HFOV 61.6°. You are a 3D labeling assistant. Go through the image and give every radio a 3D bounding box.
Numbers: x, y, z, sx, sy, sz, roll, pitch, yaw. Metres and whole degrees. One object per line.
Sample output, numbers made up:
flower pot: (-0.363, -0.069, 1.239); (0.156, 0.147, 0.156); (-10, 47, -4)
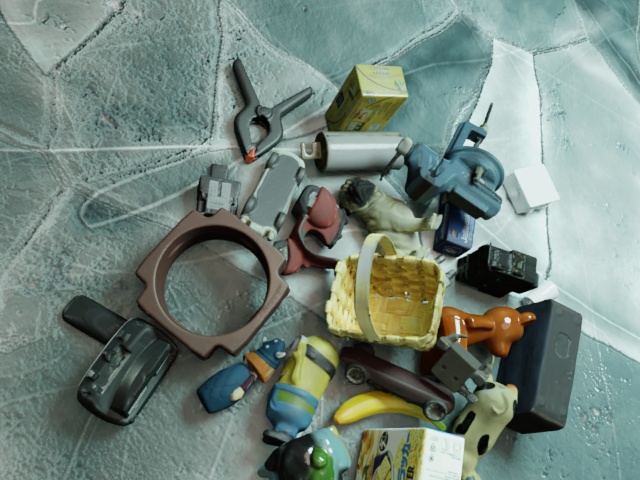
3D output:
radio: (0.393, 0.225, 0.974); (0.073, 0.131, 0.229); (25, 64, -8)

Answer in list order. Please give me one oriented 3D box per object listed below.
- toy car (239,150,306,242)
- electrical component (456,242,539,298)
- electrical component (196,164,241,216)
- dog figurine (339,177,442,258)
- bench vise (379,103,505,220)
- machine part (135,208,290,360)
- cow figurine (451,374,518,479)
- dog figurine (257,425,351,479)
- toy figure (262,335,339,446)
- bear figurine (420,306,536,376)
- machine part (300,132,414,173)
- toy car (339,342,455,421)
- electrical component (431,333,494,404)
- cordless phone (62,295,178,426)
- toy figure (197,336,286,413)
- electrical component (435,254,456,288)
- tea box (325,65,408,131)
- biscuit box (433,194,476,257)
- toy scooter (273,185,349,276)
toy car: (-0.082, -0.081, 0.953); (0.073, 0.056, 0.202); (27, 53, -8)
electrical component: (0.346, 0.062, 1.028); (0.134, 0.115, 0.058); (19, 68, -10)
electrical component: (-0.176, -0.084, 0.937); (0.075, 0.048, 0.119); (12, 69, -16)
dog figurine: (0.109, -0.014, 1.001); (0.191, 0.121, 0.172); (21, 87, 20)
bench vise: (0.254, -0.150, 1.008); (0.224, 0.128, 0.240); (28, 57, 7)
machine part: (-0.165, 0.069, 0.841); (0.201, 0.087, 0.201); (38, 72, 5)
cow figurine: (0.254, 0.322, 0.885); (0.086, 0.127, 0.195); (33, 98, 14)
dog figurine: (0.007, 0.396, 0.755); (0.108, 0.191, 0.219); (-12, 59, -30)
toy figure: (-0.031, 0.237, 0.850); (0.089, 0.082, 0.180); (30, 58, -19)
bear figurine: (0.286, 0.180, 0.965); (0.196, 0.120, 0.132); (10, 71, -22)
machine part: (0.078, -0.171, 1.042); (0.243, 0.079, 0.079); (-5, 73, -22)
toy car: (0.125, 0.234, 0.889); (0.202, 0.053, 0.089); (22, 23, 6)
electrical component: (0.224, 0.196, 0.848); (0.102, 0.078, 0.045); (38, 30, 25)
cordless phone: (-0.319, 0.167, 0.786); (0.184, 0.088, 0.146); (28, 63, 5)
toy figure: (-0.117, 0.208, 0.840); (0.154, 0.057, 0.064); (-31, 63, -24)
electrical component: (0.218, 0.070, 1.031); (0.094, 0.021, 0.063); (-32, 83, -25)
tea box: (0.084, -0.255, 1.023); (0.098, 0.169, 0.068); (-4, 72, -23)
biscuit box: (0.277, -0.068, 1.082); (0.059, 0.063, 0.202); (18, 65, -11)
toy scooter: (-0.002, -0.003, 0.952); (0.135, 0.075, 0.184); (29, 67, -7)
